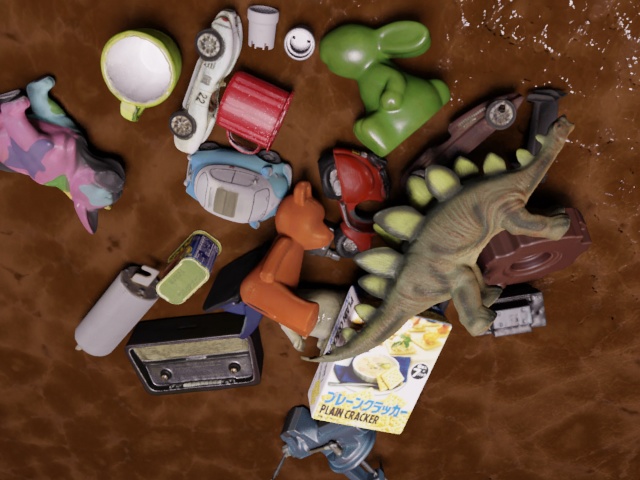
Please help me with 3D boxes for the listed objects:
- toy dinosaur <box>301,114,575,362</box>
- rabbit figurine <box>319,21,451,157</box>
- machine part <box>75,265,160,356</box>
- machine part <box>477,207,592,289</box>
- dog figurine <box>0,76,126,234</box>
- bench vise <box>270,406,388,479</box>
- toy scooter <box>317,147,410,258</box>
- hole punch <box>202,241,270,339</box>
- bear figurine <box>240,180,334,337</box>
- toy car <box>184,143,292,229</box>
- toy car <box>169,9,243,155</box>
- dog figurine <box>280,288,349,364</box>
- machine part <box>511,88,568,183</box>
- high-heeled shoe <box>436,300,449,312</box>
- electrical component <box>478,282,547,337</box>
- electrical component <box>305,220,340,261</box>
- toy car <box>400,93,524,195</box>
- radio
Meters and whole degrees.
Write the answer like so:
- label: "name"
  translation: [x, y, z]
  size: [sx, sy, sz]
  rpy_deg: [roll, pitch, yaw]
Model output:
- label: "toy dinosaur"
  translation: [0.157, 0.024, 0.710]
  size: [0.199, 0.105, 0.471]
  rpy_deg: [38, 102, 8]
- label: "rabbit figurine"
  translation: [0.078, -0.215, 0.698]
  size: [0.159, 0.121, 0.170]
  rpy_deg: [-39, 97, 18]
- label: "machine part"
  translation: [-0.352, 0.125, 0.936]
  size: [0.079, 0.079, 0.243]
  rpy_deg: [37, 114, -18]
- label: "machine part"
  translation: [0.310, 0.016, 0.805]
  size: [0.179, 0.056, 0.179]
  rpy_deg: [-10, 153, -5]
- label: "dog figurine"
  translation: [-0.397, -0.108, 0.785]
  size: [0.192, 0.108, 0.219]
  rpy_deg: [-17, 121, 11]
- label: "bench vise"
  translation: [0.041, 0.427, 1.073]
  size: [0.223, 0.129, 0.240]
  rpy_deg: [-38, 105, 20]
- label: "toy scooter"
  translation: [0.075, -0.061, 0.808]
  size: [0.135, 0.075, 0.183]
  rpy_deg: [-12, 118, 4]
- label: "hole punch"
  translation: [-0.112, 0.086, 0.875]
  size: [0.116, 0.142, 0.092]
  rpy_deg: [-29, 114, 33]
- label: "bear figurine"
  translation: [-0.028, 0.024, 0.780]
  size: [0.132, 0.196, 0.120]
  rpy_deg: [29, 163, 6]
- label: "toy car"
  translation: [-0.124, -0.077, 0.792]
  size: [0.162, 0.103, 0.109]
  rpy_deg: [14, 119, -8]
- label: "toy car"
  translation: [-0.152, -0.212, 0.729]
  size: [0.056, 0.073, 0.201]
  rpy_deg: [25, 119, -8]
- label: "dog figurine"
  translation: [0.034, 0.104, 0.907]
  size: [0.190, 0.121, 0.172]
  rpy_deg: [-44, 114, 9]
- label: "machine part"
  translation: [0.309, -0.141, 0.759]
  size: [0.084, 0.039, 0.138]
  rpy_deg: [-14, 118, -32]
- label: "high-heeled shoe"
  translation: [0.178, 0.206, 0.964]
  size: [0.145, 0.086, 0.248]
  rpy_deg: [32, 118, -24]
- label: "electrical component"
  translation: [0.294, 0.109, 0.863]
  size: [0.115, 0.134, 0.058]
  rpy_deg: [-12, 96, 6]
- label: "electrical component"
  translation: [-0.002, -0.003, 0.876]
  size: [0.094, 0.021, 0.063]
  rpy_deg: [22, 120, -10]
- label: "toy car"
  translation: [0.192, -0.135, 0.749]
  size: [0.053, 0.089, 0.202]
  rpy_deg: [47, 113, -2]
- label: "radio"
  translation: [-0.221, 0.208, 0.980]
  size: [0.230, 0.073, 0.130]
  rpy_deg: [-6, 120, 7]
